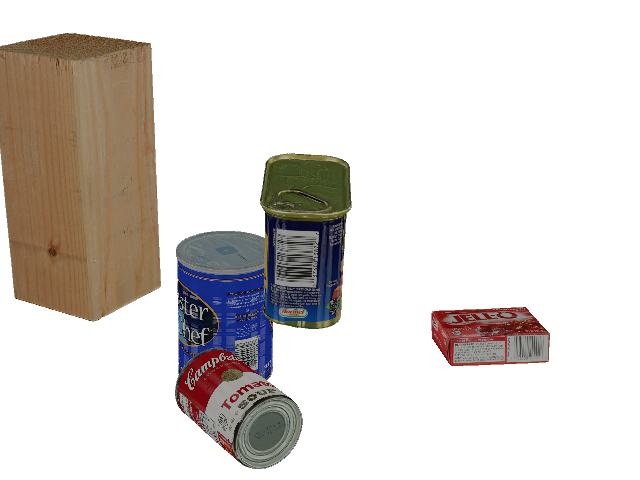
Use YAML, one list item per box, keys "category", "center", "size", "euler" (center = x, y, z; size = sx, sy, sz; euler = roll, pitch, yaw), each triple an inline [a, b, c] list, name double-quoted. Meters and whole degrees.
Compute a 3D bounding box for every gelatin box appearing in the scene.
- category: "gelatin box"
  center: [0.146, 0.082, 0.930]
  size: [0.089, 0.030, 0.073]
  euler: [-2, 14, -5]

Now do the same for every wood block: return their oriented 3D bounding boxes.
- category: "wood block"
  center: [-0.192, -0.054, 0.853]
  size: [0.091, 0.206, 0.090]
  euler: [13, 24, 27]

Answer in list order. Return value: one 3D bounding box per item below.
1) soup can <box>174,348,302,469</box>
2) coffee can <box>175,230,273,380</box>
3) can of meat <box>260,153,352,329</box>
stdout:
- category: "soup can"
  center: [-0.070, 0.142, 0.907]
  size: [0.068, 0.068, 0.102]
  euler: [0, 18, -37]
- category: "coffee can"
  center: [-0.099, 0.073, 1.119]
  size: [0.103, 0.140, 0.103]
  euler: [2, 22, -1]
- category: "can of meat"
  center: [-0.010, -0.001, 0.710]
  size: [0.057, 0.084, 0.102]
  euler: [3, 25, -1]
